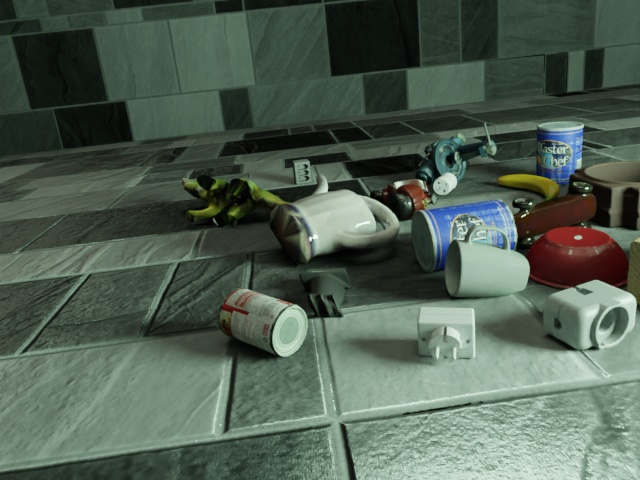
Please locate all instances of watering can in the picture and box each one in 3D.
[{"bbox_3d":[0.003,-0.051,1.021,0.226,0.102,0.352,-15,28,-24],"label":"watering can"}]

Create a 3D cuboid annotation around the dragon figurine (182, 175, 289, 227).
[{"bbox_3d":[-0.177,-0.109,1.281,0.411,0.121,0.245,9,15,15],"label":"dragon figurine"}]
